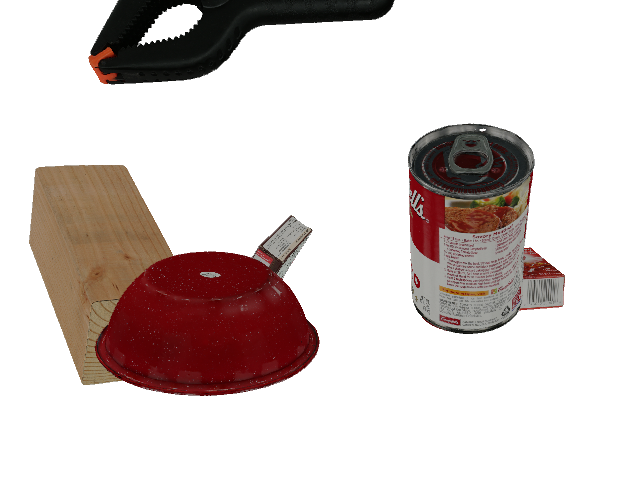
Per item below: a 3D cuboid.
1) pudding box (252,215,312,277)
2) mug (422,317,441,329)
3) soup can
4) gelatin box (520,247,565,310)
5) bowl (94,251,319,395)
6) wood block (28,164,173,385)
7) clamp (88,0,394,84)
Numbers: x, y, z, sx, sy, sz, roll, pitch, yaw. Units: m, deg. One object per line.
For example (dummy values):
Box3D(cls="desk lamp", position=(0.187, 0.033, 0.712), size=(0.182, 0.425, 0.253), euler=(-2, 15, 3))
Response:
Box3D(cls="pudding box", position=(-0.060, 0.029, 1.287), size=(0.039, 0.090, 0.113), euler=(32, 27, 3))
Box3D(cls="mug", position=(0.167, 0.052, 1.201), size=(0.117, 0.081, 0.093), euler=(7, 24, 4))
Box3D(cls="soup can", position=(0.085, -0.006, 0.607), size=(0.068, 0.102, 0.068), euler=(-3, 39, 2))
Box3D(cls="gelatin box", position=(0.141, 0.031, 0.857), size=(0.089, 0.030, 0.073), euler=(-3, 17, -10))
Box3D(cls="bowl", position=(-0.080, 0.049, 0.763), size=(0.162, 0.055, 0.162), euler=(1, 20, -1))
Box3D(cls="wood block", position=(-0.193, 0.023, 0.960), size=(0.090, 0.091, 0.206), euler=(-4, 36, -28))
Box3D(cls="clamp", position=(-0.064, -0.169, 0.752), size=(0.210, 0.165, 0.036), euler=(-40, -20, -8))
